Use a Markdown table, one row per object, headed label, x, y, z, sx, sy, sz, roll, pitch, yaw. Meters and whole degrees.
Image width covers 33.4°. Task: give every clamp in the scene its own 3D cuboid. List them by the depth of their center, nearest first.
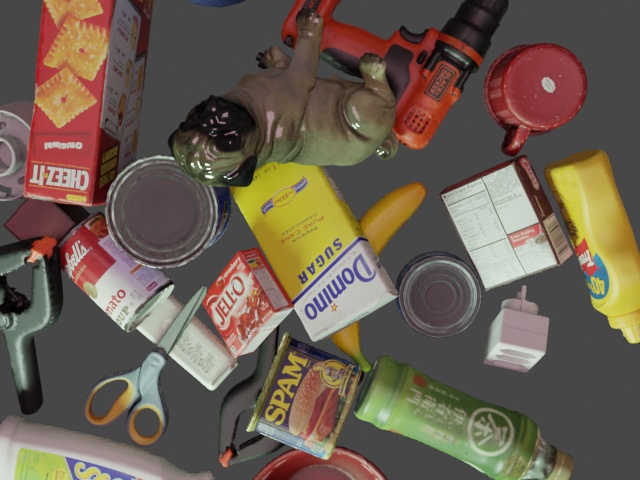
| label | x | y | z | sx | sy | sz | roll | pitch | yaw |
| --- | --- | --- | --- | --- | --- | --- | --- | --- | --- |
| clamp | -0.301 | 0.076 | 1.043 | 0.164 | 0.036 | 0.210 | 43 | 125 | -7 |
| clamp | -0.053 | 0.151 | 1.085 | 0.171 | 0.039 | 0.120 | -43 | 82 | 0 |

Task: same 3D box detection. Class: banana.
| label | x | y | z | sx | sy | sz | roll | pitch | yaw |
| --- | --- | --- | --- | --- | --- | --- | --- | --- | --- |
| banana | 0.047 | 0.030 | 1.072 | 0.069 | 0.037 | 0.198 | 17 | 93 | 4 |

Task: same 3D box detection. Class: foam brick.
| label | x | y | z | sx | sy | sz | roll | pitch | yaw |
| --- | --- | --- | --- | --- | --- | --- | --- | --- | --- |
| foam brick | -0.265 | -0.018 | 1.053 | 0.051 | 0.078 | 0.053 | 42 | 93 | -1 |

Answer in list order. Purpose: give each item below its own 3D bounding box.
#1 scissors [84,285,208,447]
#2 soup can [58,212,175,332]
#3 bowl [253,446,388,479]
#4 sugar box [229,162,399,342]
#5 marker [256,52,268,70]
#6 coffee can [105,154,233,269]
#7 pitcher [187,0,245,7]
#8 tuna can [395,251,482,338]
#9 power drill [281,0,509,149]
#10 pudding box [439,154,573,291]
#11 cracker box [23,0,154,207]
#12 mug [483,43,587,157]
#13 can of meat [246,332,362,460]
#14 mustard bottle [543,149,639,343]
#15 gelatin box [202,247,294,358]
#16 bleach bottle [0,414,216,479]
| label | x | y | z | sx | sy | sz | roll | pitch | yaw |
| --- | --- | --- | --- | --- | --- | --- | --- | --- | --- |
| scissors | -0.154 | 0.136 | 1.070 | 0.202 | 0.016 | 0.096 | -38 | 100 | 20 |
| soup can | -0.200 | 0.031 | 1.037 | 0.102 | 0.068 | 0.068 | 43 | 94 | 5 |
| bowl | 0.001 | 0.280 | 1.086 | 0.162 | 0.055 | 0.162 | 0 | 95 | 1 |
| sugar box | -0.007 | 0.001 | 1.043 | 0.093 | 0.048 | 0.176 | -32 | 76 | 11 |
| marker | -0.011 | -0.153 | 1.067 | 0.121 | 0.020 | 0.020 | 32 | 94 | -2 |
| coffee can | -0.140 | -0.031 | 1.018 | 0.103 | 0.140 | 0.103 | 0 | 95 | 0 |
| pitcher | -0.110 | -0.298 | 0.944 | 0.145 | 0.243 | 0.149 | 44 | 88 | 0 |
| tuna can | 0.119 | 0.055 | 1.076 | 0.086 | 0.034 | 0.086 | 0 | 95 | 0 |
| power drill | 0.071 | -0.208 | 1.043 | 0.187 | 0.057 | 0.184 | 31 | 89 | -1 |
| pudding box | 0.182 | -0.016 | 1.048 | 0.090 | 0.039 | 0.113 | -23 | 93 | 37 |
| cracker box | -0.214 | -0.144 | 0.998 | 0.072 | 0.164 | 0.214 | 8 | 95 | 2 |
| mug | 0.205 | -0.136 | 1.035 | 0.093 | 0.081 | 0.117 | 25 | 94 | -2 |
| can of meat | -0.014 | 0.153 | 1.034 | 0.084 | 0.057 | 0.102 | 22 | 79 | -1 |
| mustard bottle | 0.278 | 0.009 | 1.039 | 0.058 | 0.096 | 0.191 | -22 | 95 | -4 |
| gelatin box | -0.073 | 0.062 | 1.047 | 0.089 | 0.030 | 0.073 | -48 | 66 | 40 |
| bleach bottle | -0.202 | 0.247 | 1.083 | 0.250 | 0.068 | 0.102 | 9 | 97 | -2 |
